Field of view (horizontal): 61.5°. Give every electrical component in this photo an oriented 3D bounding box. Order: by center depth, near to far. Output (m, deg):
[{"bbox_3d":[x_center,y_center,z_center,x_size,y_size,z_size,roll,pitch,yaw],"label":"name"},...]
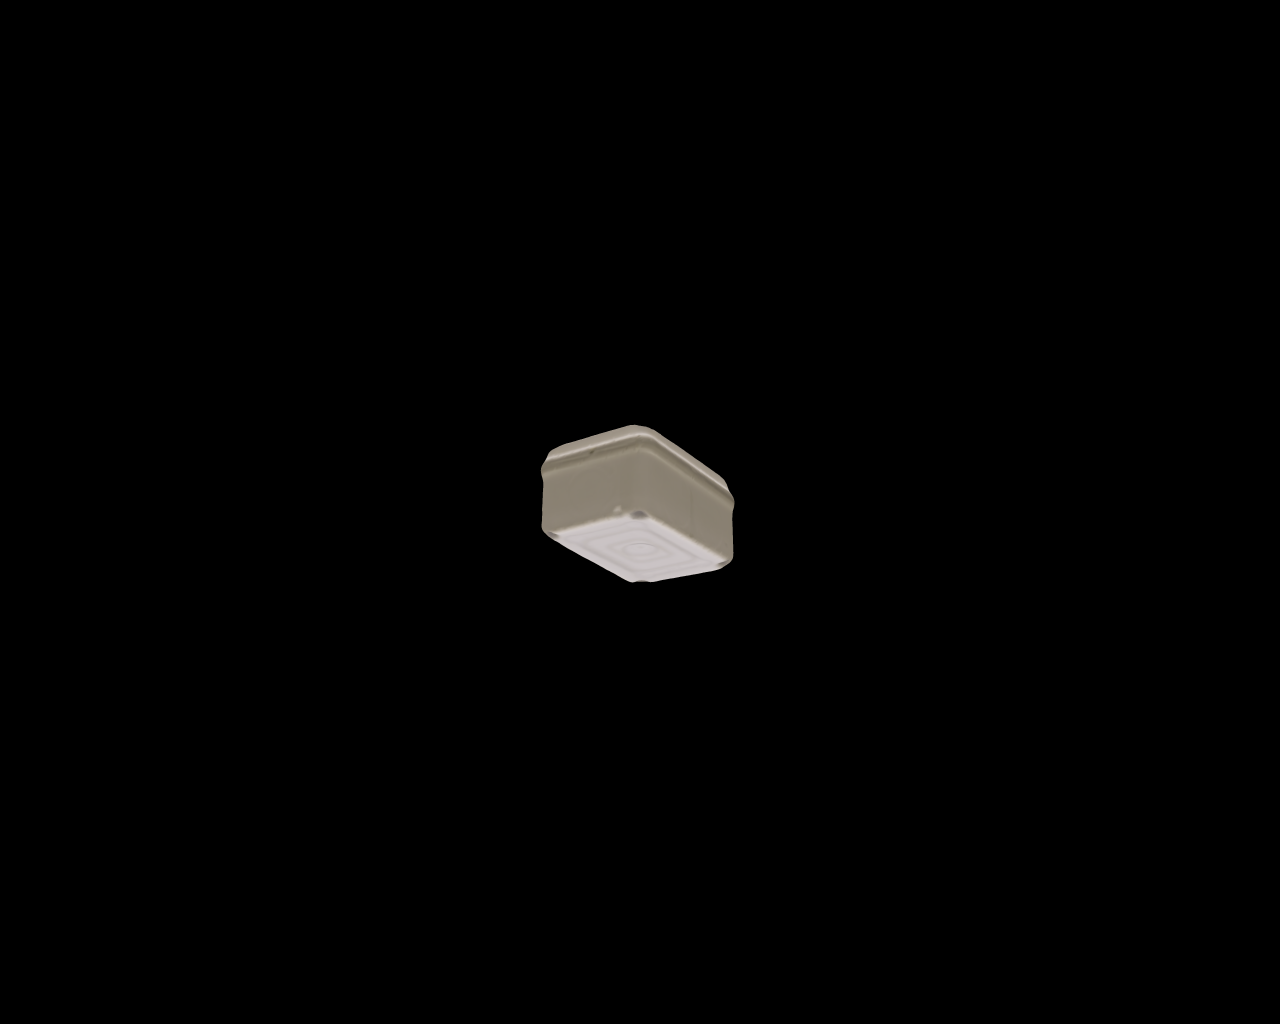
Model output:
[{"bbox_3d":[0.001,-0.003,0.650,0.078,0.057,0.113,-13,-26,29],"label":"electrical component"}]
